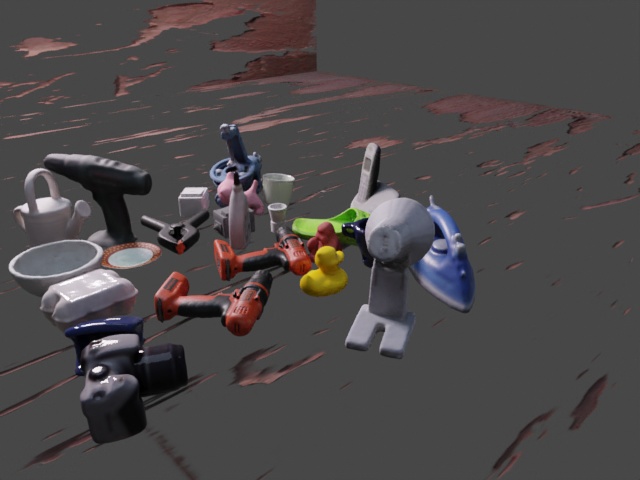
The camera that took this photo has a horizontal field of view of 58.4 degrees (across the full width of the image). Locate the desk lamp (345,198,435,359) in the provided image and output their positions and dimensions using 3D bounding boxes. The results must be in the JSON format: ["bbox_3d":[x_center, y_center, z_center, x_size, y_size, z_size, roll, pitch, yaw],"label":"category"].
[{"bbox_3d":[0.120,0.051,0.955,0.117,0.214,0.203,7,26,16],"label":"desk lamp"}]

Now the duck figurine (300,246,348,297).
[{"bbox_3d":[0.008,0.055,1.102,0.105,0.086,0.077,-20,31,-36],"label":"duck figurine"}]

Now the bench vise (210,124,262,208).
[{"bbox_3d":[-0.228,-0.215,1.539,0.121,0.220,0.207,1,25,4],"label":"bench vise"}]

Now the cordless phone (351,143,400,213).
[{"bbox_3d":[0.138,-0.135,1.398,0.094,0.185,0.147,-12,27,-23],"label":"cordless phone"}]

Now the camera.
[{"bbox_3d":[-0.255,0.188,0.796,0.137,0.101,0.143,-8,26,-16],"label":"camera"}]

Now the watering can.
[{"bbox_3d":[-0.576,-0.058,1.229,0.173,0.194,0.100,-5,25,-9],"label":"watering can"}]

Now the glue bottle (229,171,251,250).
[{"bbox_3d":[-0.180,-0.069,1.273,0.037,0.173,0.078,2,25,6],"label":"glue bottle"}]

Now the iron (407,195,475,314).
[{"bbox_3d":[0.247,0.017,1.116,0.119,0.141,0.258,-4,25,-8],"label":"iron"}]

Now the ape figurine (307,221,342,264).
[{"bbox_3d":[0.011,0.004,1.207,0.076,0.092,0.077,-10,26,-20],"label":"ape figurine"}]

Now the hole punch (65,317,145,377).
[{"bbox_3d":[-0.333,0.149,0.895,0.109,0.091,0.101,-5,25,-9],"label":"hole punch"}]

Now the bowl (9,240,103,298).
[{"bbox_3d":[-0.498,0.066,1.100,0.167,0.075,0.167,0,24,0],"label":"bowl"}]

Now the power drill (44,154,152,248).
[{"bbox_3d":[-0.487,-0.089,1.278,0.229,0.208,0.075,1,25,2],"label":"power drill"}]

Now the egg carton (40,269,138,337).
[{"bbox_3d":[-0.406,0.107,1.013,0.107,0.069,0.151,21,32,39],"label":"egg carton"}]

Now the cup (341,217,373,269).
[{"bbox_3d":[0.101,0.009,1.192,0.117,0.095,0.092,5,25,12],"label":"cup"}]

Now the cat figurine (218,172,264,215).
[{"bbox_3d":[-0.205,-0.115,1.440,0.128,0.118,0.067,-20,31,-37],"label":"cat figurine"}]
